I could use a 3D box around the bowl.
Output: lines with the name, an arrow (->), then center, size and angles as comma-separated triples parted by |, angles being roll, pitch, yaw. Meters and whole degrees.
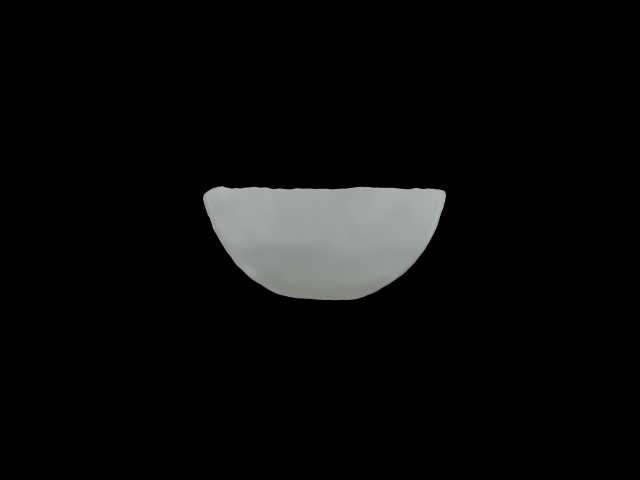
bowl -> 0.004, 0.001, 0.400 | 0.167, 0.075, 0.167 | 0, 3, 0
